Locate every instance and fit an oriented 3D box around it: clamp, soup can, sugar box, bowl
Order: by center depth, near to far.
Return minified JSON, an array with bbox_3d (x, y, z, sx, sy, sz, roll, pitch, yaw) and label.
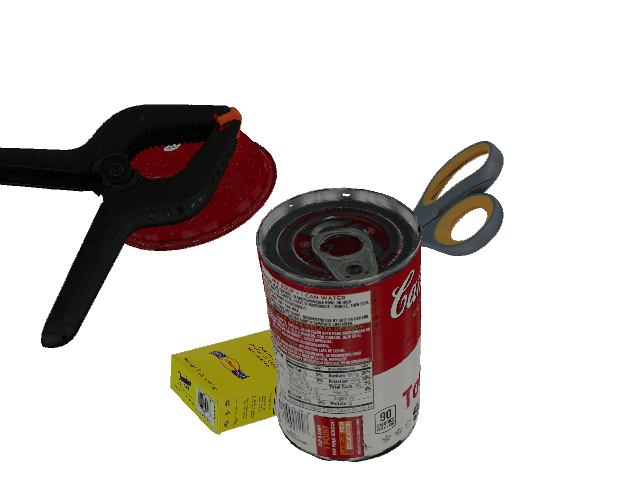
[{"bbox_3d":[0.010,0.038,0.463,0.068,0.102,0.068,-3,35,2],"label":"soup can"},{"bbox_3d":[-0.137,-0.028,0.721,0.209,0.165,0.036,-23,-22,-21],"label":"clamp"},{"bbox_3d":[-0.123,-0.063,0.948,0.162,0.055,0.162,-10,40,8],"label":"bowl"},{"bbox_3d":[-0.048,0.128,1.048,0.175,0.048,0.093,-15,32,-32],"label":"sugar box"}]

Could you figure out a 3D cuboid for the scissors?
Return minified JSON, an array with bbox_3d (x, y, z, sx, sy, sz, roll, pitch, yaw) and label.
[{"bbox_3d":[0.064,0.010,0.792,0.016,0.202,0.096,31,24,-32],"label":"scissors"}]
